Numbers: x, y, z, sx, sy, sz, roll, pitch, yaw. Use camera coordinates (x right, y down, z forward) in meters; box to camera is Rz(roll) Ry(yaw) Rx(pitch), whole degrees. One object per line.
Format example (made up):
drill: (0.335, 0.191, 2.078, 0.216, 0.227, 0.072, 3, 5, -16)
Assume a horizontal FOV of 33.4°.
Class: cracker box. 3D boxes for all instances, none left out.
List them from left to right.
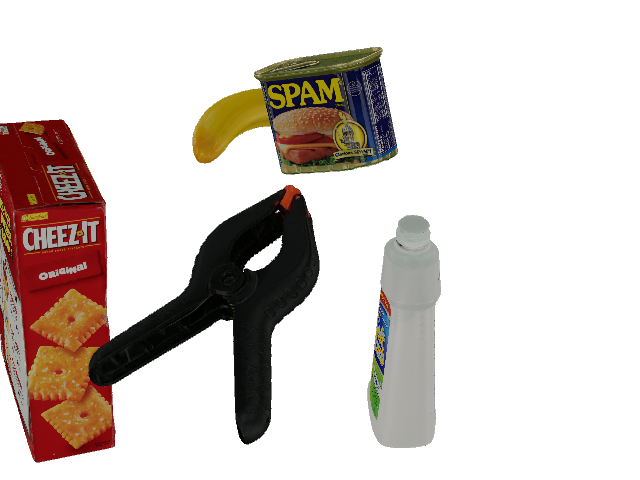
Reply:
cracker box: (-0.209, 0.034, 0.825, 0.072, 0.214, 0.164, -7, 30, -22)

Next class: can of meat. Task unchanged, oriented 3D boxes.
can of meat: (0.006, -0.100, 0.838, 0.102, 0.084, 0.057, -1, 21, 34)

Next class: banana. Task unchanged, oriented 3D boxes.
banana: (-0.065, -0.115, 1.023, 0.070, 0.037, 0.197, 42, 34, 23)

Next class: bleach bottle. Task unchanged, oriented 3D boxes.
bleach bottle: (0.083, 0.081, 1.033, 0.068, 0.251, 0.102, -2, 36, -2)

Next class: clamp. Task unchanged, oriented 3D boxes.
clamp: (-0.045, 0.041, 0.637, 0.120, 0.171, 0.039, 27, -25, 25)
